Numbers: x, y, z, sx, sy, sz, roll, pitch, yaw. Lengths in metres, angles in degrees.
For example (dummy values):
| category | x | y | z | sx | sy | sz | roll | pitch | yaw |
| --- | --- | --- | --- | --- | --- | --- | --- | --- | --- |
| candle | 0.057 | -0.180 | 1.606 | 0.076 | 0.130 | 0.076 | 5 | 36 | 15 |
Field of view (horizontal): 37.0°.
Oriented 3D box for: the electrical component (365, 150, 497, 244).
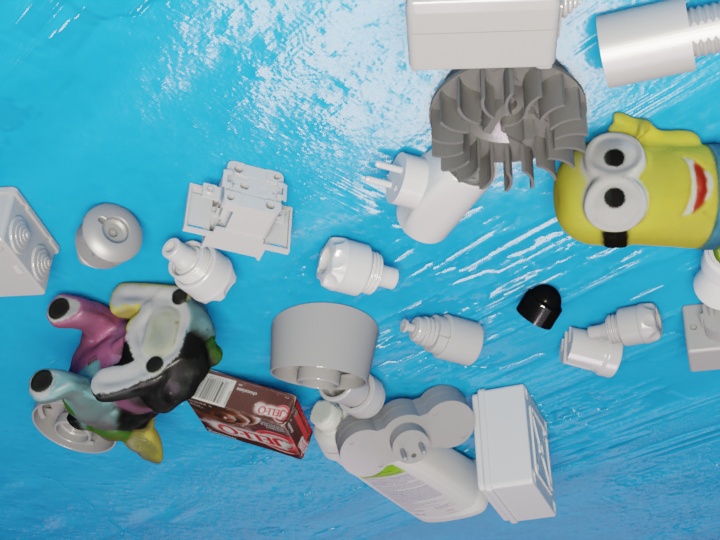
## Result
| category | x | y | z | sx | sy | sz | roll | pitch | yaw |
| --- | --- | --- | --- | --- | --- | --- | --- | --- | --- |
| electrical component | 0.044 | -0.060 | 0.755 | 0.079 | 0.044 | 0.077 | 13 | 147 | -17 |

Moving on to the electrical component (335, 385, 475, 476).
| category | x | y | z | sx | sy | sz | roll | pitch | yaw |
| --- | --- | --- | --- | --- | --- | --- | --- | --- | --- |
| electrical component | 0.047 | 0.165 | 1.055 | 0.138 | 0.073 | 0.052 | -19 | 111 | -2 |

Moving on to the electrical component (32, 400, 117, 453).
| category | x | y | z | sx | sy | sz | roll | pitch | yaw |
| --- | --- | --- | --- | --- | --- | --- | --- | --- | --- |
| electrical component | -0.287 | 0.144 | 1.117 | 0.099 | 0.064 | 0.099 | 8 | 138 | 7 |

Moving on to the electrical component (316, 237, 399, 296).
| category | x | y | z | sx | sy | sz | roll | pitch | yaw |
| --- | --- | --- | --- | --- | --- | --- | --- | --- | --- |
| electrical component | 0.000 | 0.000 | 0.859 | 0.062 | 0.043 | 0.043 | 15 | 146 | -21 |

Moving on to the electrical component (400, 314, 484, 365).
| category | x | y | z | sx | sy | sz | roll | pitch | yaw |
| --- | --- | --- | --- | --- | --- | --- | --- | --- | --- |
| electrical component | 0.073 | 0.058 | 0.951 | 0.078 | 0.040 | 0.040 | 16 | 146 | -21 |

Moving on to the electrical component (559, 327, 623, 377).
| category | x | y | z | sx | sy | sz | roll | pitch | yaw |
| --- | --- | --- | --- | --- | --- | --- | --- | --- | --- |
| electrical component | 0.208 | 0.072 | 0.967 | 0.046 | 0.040 | 0.040 | 13 | 147 | -6 |

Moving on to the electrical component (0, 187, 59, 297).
| category | x | y | z | sx | sy | sz | roll | pitch | yaw |
| --- | --- | --- | --- | --- | --- | --- | --- | --- | --- |
| electrical component | -0.297 | -0.018 | 0.843 | 0.100 | 0.048 | 0.099 | -3 | 148 | 9 |

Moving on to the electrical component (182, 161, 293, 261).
| category | x | y | z | sx | sy | sz | roll | pitch | yaw |
| --- | --- | --- | --- | --- | --- | --- | --- | --- | --- |
| electrical component | -0.086 | -0.045 | 0.793 | 0.081 | 0.042 | 0.063 | 13 | 145 | -17 |

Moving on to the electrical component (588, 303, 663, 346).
| category | x | y | z | sx | sy | sz | roll | pitch | yaw |
| --- | --- | --- | --- | --- | --- | --- | --- | --- | --- |
| electrical component | 0.228 | 0.049 | 0.932 | 0.061 | 0.035 | 0.035 | -13 | 145 | 28 |

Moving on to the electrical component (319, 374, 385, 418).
| category | x | y | z | sx | sy | sz | roll | pitch | yaw |
| --- | --- | --- | --- | --- | --- | --- | --- | --- | --- |
| electrical component | -0.007 | 0.116 | 1.047 | 0.045 | 0.045 | 0.055 | -18 | 144 | 29 |

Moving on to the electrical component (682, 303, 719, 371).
| category | x | y | z | sx | sy | sz | roll | pitch | yaw |
| --- | --- | --- | --- | --- | --- | --- | --- | --- | --- |
| electrical component | 0.308 | 0.046 | 0.909 | 0.066 | 0.047 | 0.076 | -7 | 146 | 17 |

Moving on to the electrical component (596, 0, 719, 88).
| category | x | y | z | sx | sy | sz | roll | pitch | yaw |
| --- | --- | --- | --- | --- | --- | --- | --- | --- | --- |
| electrical component | 0.182 | -0.135 | 0.625 | 0.081 | 0.043 | 0.043 | -9 | 147 | 18 |

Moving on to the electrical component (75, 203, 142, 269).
| category | x | y | z | sx | sy | sz | roll | pitch | yaw |
| --- | --- | --- | --- | --- | --- | --- | --- | --- | --- |
| electrical component | -0.202 | -0.021 | 0.839 | 0.048 | 0.048 | 0.062 | 21 | 151 | -27 |

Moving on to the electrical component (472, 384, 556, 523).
| category | x | y | z | sx | sy | sz | roll | pitch | yaw |
| --- | --- | --- | --- | --- | --- | --- | --- | --- | --- |
| electrical component | 0.157 | 0.187 | 1.091 | 0.056 | 0.108 | 0.108 | -12 | 146 | 18 |

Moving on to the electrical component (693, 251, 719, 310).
| category | x | y | z | sx | sy | sz | roll | pitch | yaw |
| --- | --- | --- | --- | --- | --- | --- | --- | --- | --- |
| electrical component | 0.287 | -0.001 | 0.836 | 0.045 | 0.045 | 0.055 | -1 | 148 | 6 |

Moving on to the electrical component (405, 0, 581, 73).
| category | x | y | z | sx | sy | sz | roll | pitch | yaw |
| --- | --- | --- | --- | --- | --- | --- | --- | --- | --- |
| electrical component | 0.073 | -0.152 | 0.588 | 0.096 | 0.061 | 0.061 | -1 | 148 | 5 |

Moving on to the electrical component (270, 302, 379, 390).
| category | x | y | z | sx | sy | sz | roll | pitch | yaw |
| --- | --- | --- | --- | --- | --- | --- | --- | --- | --- |
| electrical component | -0.034 | 0.074 | 0.984 | 0.099 | 0.064 | 0.099 | 6 | 162 | 2 |

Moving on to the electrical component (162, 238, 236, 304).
| category | x | y | z | sx | sy | sz | roll | pitch | yaw |
| --- | --- | --- | --- | --- | --- | --- | --- | --- | --- |
| electrical component | -0.132 | -0.003 | 0.862 | 0.043 | 0.043 | 0.062 | -16 | 143 | 27 |
